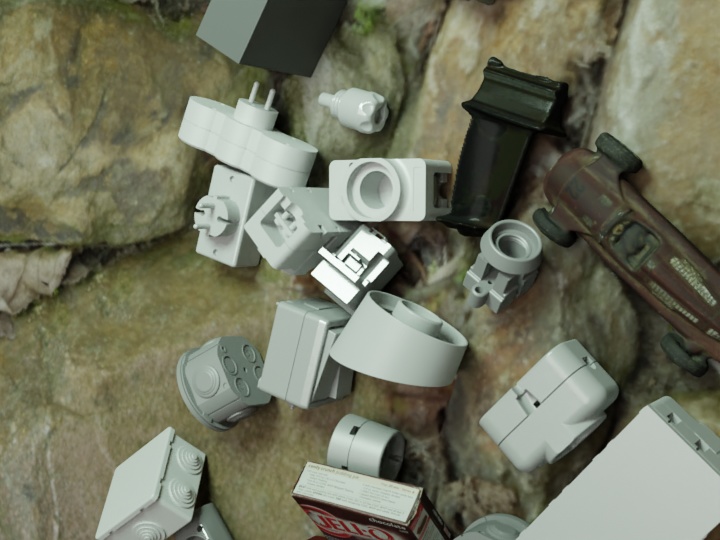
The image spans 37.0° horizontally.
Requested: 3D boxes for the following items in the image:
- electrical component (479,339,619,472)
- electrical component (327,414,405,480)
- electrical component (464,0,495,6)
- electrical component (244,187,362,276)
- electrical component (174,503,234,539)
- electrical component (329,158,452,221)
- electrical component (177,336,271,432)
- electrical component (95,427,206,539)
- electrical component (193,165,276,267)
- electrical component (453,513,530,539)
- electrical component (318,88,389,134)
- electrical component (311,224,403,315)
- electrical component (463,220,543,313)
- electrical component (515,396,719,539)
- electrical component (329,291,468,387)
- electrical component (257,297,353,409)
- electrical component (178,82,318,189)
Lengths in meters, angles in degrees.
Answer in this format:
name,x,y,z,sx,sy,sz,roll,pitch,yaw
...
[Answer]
name,x,y,z,sx,sy,sz,roll,pitch,yaw
electrical component,0.147,0.107,0.819,0.059,0.054,0.095,50,115,19
electrical component,0.006,0.154,0.906,0.047,0.055,0.055,12,99,26
electrical component,0.083,-0.265,0.839,0.100,0.048,0.099,39,111,23
electrical component,-0.048,-0.033,0.907,0.056,0.089,0.050,-45,71,25
electrical component,-0.150,0.272,1.010,0.079,0.044,0.077,-40,73,26
electrical component,0.023,-0.065,0.882,0.089,0.056,0.050,2,94,31
electrical component,-0.122,0.100,0.965,0.051,0.080,0.080,-30,78,23
electrical component,-0.193,0.210,1.006,0.048,0.099,0.100,39,120,-23
electrical component,-0.121,-0.048,0.958,0.047,0.076,0.083,21,103,28
electrical component,0.107,0.237,0.851,0.080,0.051,0.080,2,94,31
electrical component,-0.008,-0.137,0.910,0.061,0.035,0.035,22,103,31
electrical component,0.000,0.000,0.890,0.042,0.081,0.063,38,82,22
electrical component,0.112,-0.005,0.825,0.048,0.066,0.055,42,146,22
electrical component,0.201,0.176,0.785,0.089,0.062,0.150,47,114,20
electrical component,0.033,0.060,0.859,0.099,0.099,0.064,32,102,26
electrical component,-0.041,0.078,0.924,0.061,0.062,0.096,20,102,29
electrical component,-0.095,-0.128,0.951,0.138,0.052,0.073,28,106,27
